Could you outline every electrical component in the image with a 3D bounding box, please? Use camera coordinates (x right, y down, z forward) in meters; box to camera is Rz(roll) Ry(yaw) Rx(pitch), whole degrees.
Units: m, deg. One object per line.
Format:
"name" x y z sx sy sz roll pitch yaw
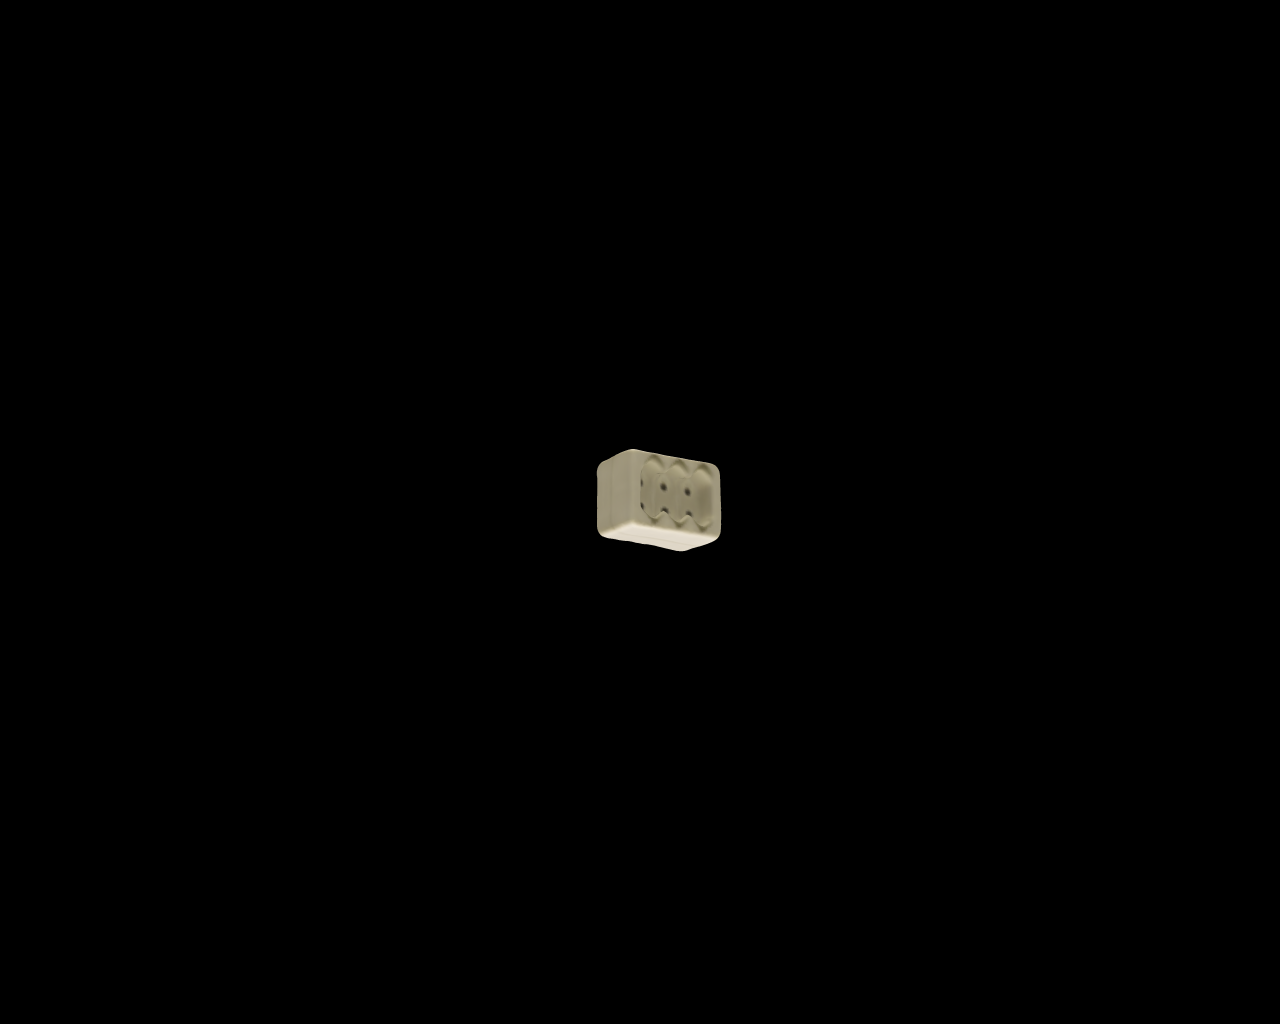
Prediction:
"electrical component" 0.001 -0.003 0.650 0.066 0.047 0.076 10 -18 -33
